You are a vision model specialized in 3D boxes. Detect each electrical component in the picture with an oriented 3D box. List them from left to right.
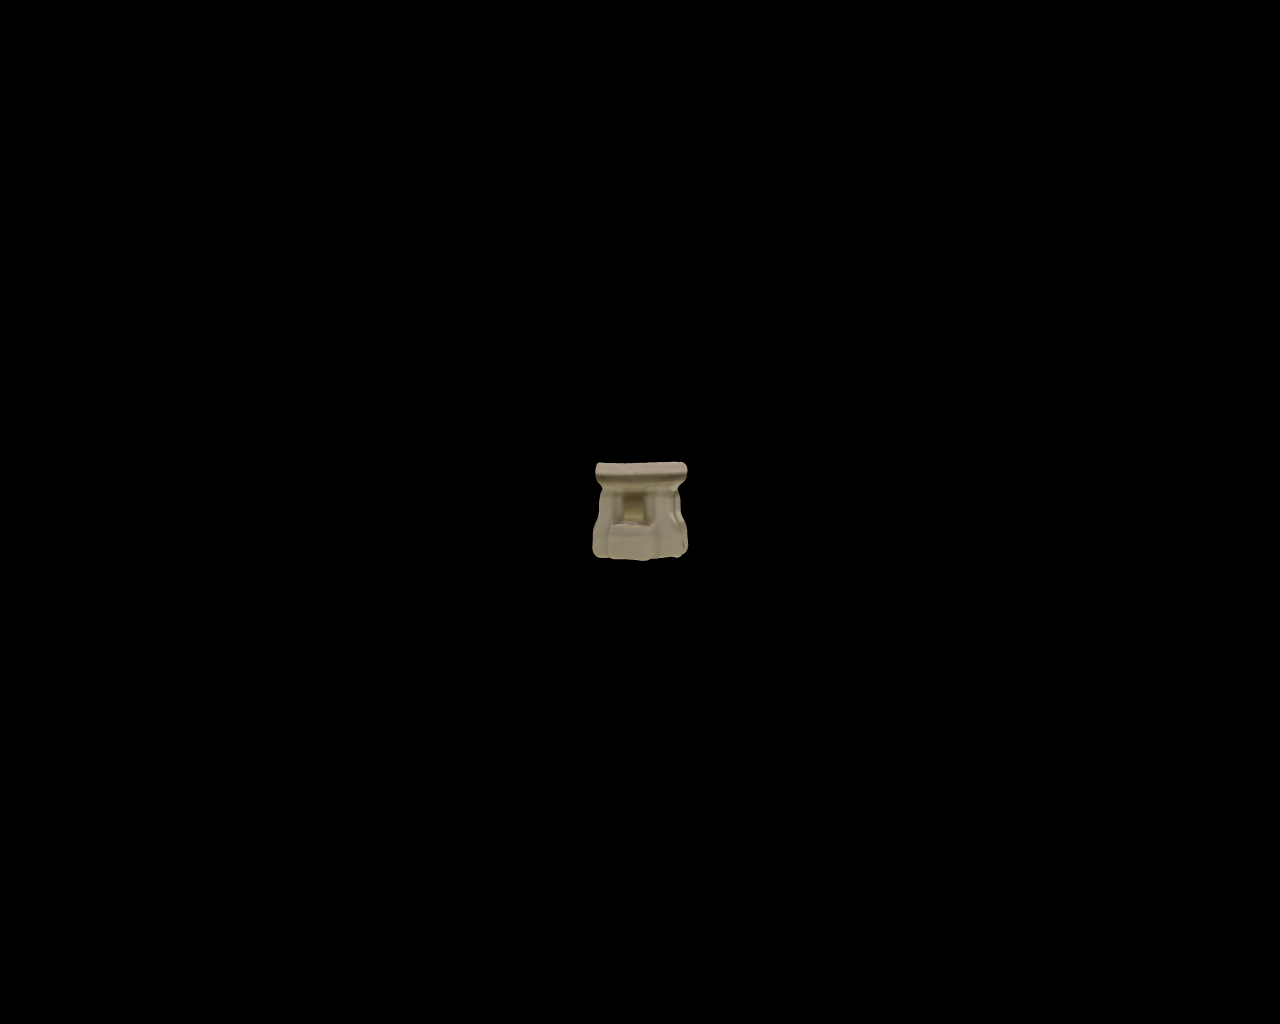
[{"bbox_3d":[0.001,-0.003,0.650,0.058,0.057,0.078,0,3,11],"label":"electrical component"}]
